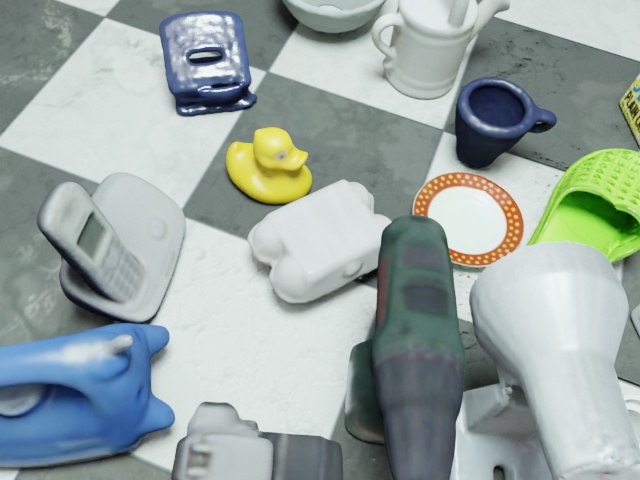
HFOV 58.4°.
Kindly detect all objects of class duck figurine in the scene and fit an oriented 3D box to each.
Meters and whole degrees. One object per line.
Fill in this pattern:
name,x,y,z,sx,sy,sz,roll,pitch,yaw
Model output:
duck figurine,-0.058,-0.095,0.655,0.104,0.086,0.077,21,61,7

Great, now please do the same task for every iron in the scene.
iron,-0.261,0.125,0.482,0.258,0.141,0.118,-8,61,-9

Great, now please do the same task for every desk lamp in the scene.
desk lamp,0.179,0.134,0.471,0.118,0.213,0.203,4,60,-2

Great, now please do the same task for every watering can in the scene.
watering can,0.151,-0.284,0.717,0.173,0.194,0.100,-35,69,-21

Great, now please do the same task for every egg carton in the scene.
egg carton,0.006,0.002,0.615,0.150,0.069,0.107,-27,66,-18

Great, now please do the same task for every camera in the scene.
camera,-0.051,0.211,0.474,0.137,0.101,0.143,4,60,-2

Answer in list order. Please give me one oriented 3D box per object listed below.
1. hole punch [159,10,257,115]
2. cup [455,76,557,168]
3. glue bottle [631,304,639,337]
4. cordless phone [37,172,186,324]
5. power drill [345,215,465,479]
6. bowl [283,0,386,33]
hole punch,-0.139,-0.221,0.717,0.109,0.091,0.101,-10,62,-10
cup,0.214,-0.132,0.693,0.117,0.095,0.091,8,60,0
glue bottle,0.370,0.067,0.548,0.037,0.173,0.078,-9,62,-9
cordless phone,-0.196,-0.016,0.542,0.094,0.185,0.147,9,60,1
power drill,0.069,0.106,0.482,0.075,0.208,0.229,6,60,-1
bowl,0.017,-0.349,0.811,0.167,0.075,0.167,2,60,-3
